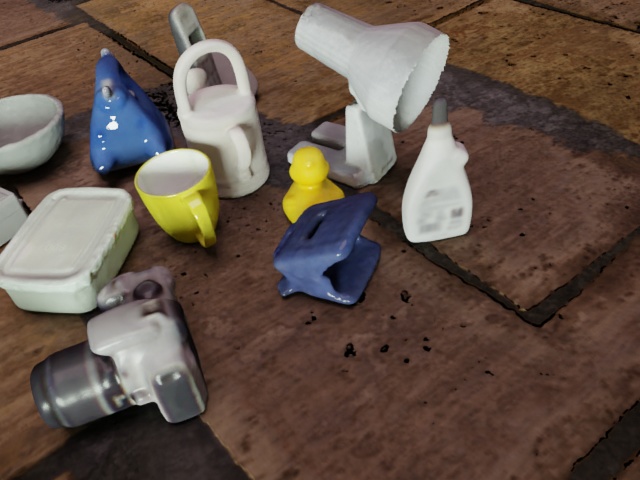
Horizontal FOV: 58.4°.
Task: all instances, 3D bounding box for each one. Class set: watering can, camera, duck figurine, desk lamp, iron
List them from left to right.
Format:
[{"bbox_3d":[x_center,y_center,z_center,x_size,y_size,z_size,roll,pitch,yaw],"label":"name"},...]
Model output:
[{"bbox_3d":[-0.186,0.099,0.520,0.137,0.101,0.142,-19,43,-13],"label":"camera"},{"bbox_3d":[-0.297,-0.208,0.842,0.119,0.142,0.257,-17,43,-10],"label":"iron"},{"bbox_3d":[-0.133,-0.161,0.729,0.172,0.194,0.101,26,51,31],"label":"watering can"},{"bbox_3d":[-0.010,-0.069,0.692,0.077,0.086,0.104,-9,42,-2],"label":"duck figurine"},{"bbox_3d":[0.049,-0.174,0.705,0.202,0.214,0.118,22,50,28],"label":"desk lamp"}]

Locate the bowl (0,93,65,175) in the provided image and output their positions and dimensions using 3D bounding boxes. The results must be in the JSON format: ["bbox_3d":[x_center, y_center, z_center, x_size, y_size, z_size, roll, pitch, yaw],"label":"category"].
[{"bbox_3d":[-0.449,-0.145,0.843,0.167,0.075,0.167,-4,42,4],"label":"bowl"}]

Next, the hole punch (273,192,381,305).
[{"bbox_3d":[0.006,0.002,0.608,0.100,0.091,0.109,11,45,19],"label":"hole punch"}]

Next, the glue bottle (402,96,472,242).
[{"bbox_3d":[0.127,-0.074,0.614,0.078,0.173,0.037,-9,42,-2],"label":"glue bottle"}]

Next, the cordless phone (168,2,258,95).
[{"bbox_3d":[-0.165,-0.276,0.867,0.094,0.185,0.147,5,43,13],"label":"cordless phone"}]
